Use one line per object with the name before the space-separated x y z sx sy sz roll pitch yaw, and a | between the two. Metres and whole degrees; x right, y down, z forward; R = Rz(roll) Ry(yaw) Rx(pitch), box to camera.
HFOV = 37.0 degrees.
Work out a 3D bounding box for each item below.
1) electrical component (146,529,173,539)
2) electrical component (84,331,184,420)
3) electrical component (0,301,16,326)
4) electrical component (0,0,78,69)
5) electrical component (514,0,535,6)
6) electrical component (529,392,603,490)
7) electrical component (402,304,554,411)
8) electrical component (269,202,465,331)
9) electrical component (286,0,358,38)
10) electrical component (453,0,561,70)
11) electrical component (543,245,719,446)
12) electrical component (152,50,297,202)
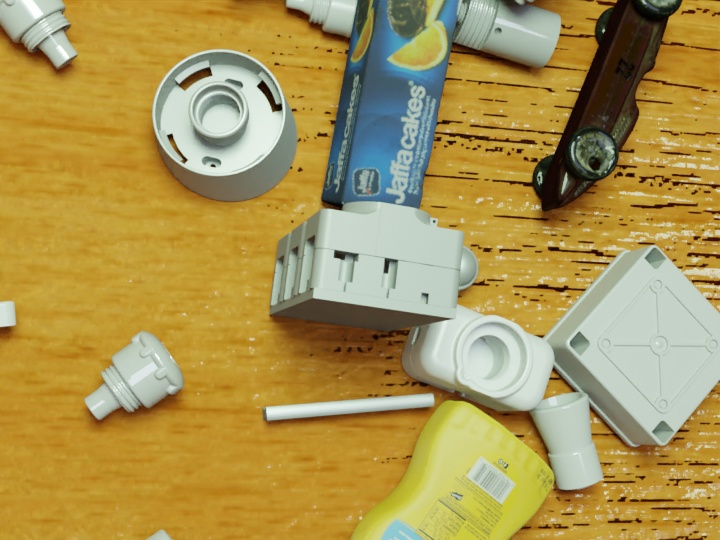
electrical component | -0.144 0.202 0.694 0.078 0.040 0.040 -33 92 -16
electrical component | -0.151 0.074 0.708 0.062 0.048 0.048 -36 93 -9
electrical component | -0.257 0.010 0.688 0.066 0.048 0.055 -4 91 -15
electrical component | -0.215 -0.165 0.722 0.048 0.048 0.062 -39 100 -16
electrical component | 0.113 -0.257 0.784 0.108 0.108 0.056 47 119 -5
electrical component | 0.153 0.126 0.782 0.044 0.044 0.065 -16 92 -16
electrical component | 0.085 0.063 0.763 0.095 0.059 0.053 22 78 -11
electrical component | 0.000 0.000 0.701 0.089 0.150 0.061 9 82 -14
electrical component | -0.023 -0.190 0.780 0.061 0.035 0.035 10 80 -11
electrical component | 0.104 -0.183 0.808 0.081 0.043 0.043 15 79 -12
electrical component | 0.208 0.056 0.797 0.108 0.056 0.108 46 74 -5
electrical component | -0.094 -0.101 0.747 0.099 0.064 0.099 0 79 -1
